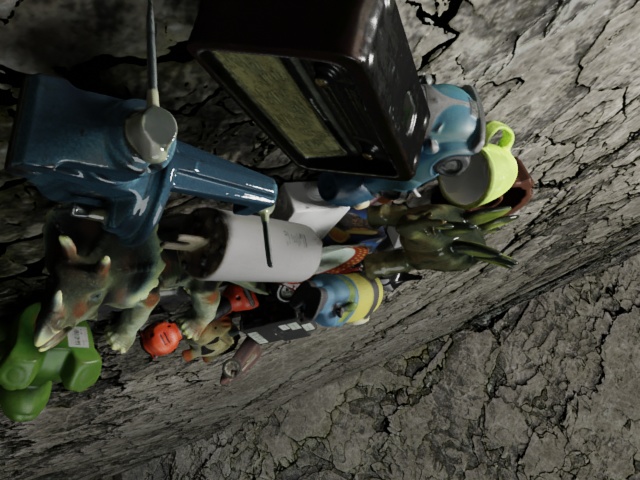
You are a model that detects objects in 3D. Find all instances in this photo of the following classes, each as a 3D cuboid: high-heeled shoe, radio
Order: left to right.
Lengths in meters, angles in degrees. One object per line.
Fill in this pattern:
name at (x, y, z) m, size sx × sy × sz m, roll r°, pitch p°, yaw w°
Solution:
radio at (0.009, -0.123, 0.443) m, size 0.131 × 0.073 × 0.229 m, roll 11°, pitch 171°, yaw 22°
high-heeled shoe at (0.100, 0.043, 1.056) m, size 0.145 × 0.086 × 0.248 m, roll 0°, pitch 158°, yaw 43°

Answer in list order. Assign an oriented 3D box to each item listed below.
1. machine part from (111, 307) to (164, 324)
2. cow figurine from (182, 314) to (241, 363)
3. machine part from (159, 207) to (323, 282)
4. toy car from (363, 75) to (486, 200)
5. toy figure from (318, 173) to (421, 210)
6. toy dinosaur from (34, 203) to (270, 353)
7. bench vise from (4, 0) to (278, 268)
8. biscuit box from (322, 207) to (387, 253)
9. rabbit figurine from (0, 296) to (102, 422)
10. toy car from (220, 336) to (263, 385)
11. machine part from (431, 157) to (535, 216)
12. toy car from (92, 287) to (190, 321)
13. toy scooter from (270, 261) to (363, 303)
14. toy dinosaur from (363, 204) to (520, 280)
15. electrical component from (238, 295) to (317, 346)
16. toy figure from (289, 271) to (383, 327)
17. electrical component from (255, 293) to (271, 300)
machine part at (-0.298, 0.120, 0.872) m, size 0.084 × 0.039 × 0.139 m, roll -9°, pitch 155°, yaw -49°
cow figurine at (-0.206, 0.180, 1.036) m, size 0.127 × 0.085 × 0.194 m, roll -24°, pitch 162°, yaw 1°
machine part at (-0.074, 0.010, 0.612) m, size 0.079 × 0.079 × 0.243 m, roll -33°, pitch 157°, yaw 28°
toy car at (0.093, -0.118, 0.594) m, size 0.103 × 0.109 × 0.162 m, roll 27°, pitch 144°, yaw -34°
toy figure at (0.070, -0.077, 0.704) m, size 0.154 × 0.058 × 0.064 m, roll -8°, pitch 112°, yaw -35°
toy dinosaur at (-0.175, 0.027, 0.660) m, size 0.405 × 0.131 × 0.192 m, roll -12°, pitch 144°, yaw -53°
bench vise at (-0.125, -0.058, 0.444) m, size 0.240 × 0.129 × 0.224 m, roll 13°, pitch 157°, yaw -39°
biscuit box at (-0.002, -0.002, 0.815) m, size 0.203 × 0.063 × 0.059 m, roll -11°, pitch 158°, yaw -27°
rabbit figurine at (-0.397, 0.166, 0.729) m, size 0.121 × 0.159 × 0.170 m, roll 7°, pitch 127°, yaw -47°
toy car at (-0.133, 0.208, 1.085) m, size 0.202 × 0.053 × 0.089 m, roll -56°, pitch 179°, yaw -20°
machine part at (0.274, -0.074, 0.914) m, size 0.179 × 0.056 × 0.179 m, roll -17°, pitch 158°, yaw -7°
toy car at (-0.255, 0.074, 0.772) m, size 0.073 × 0.056 × 0.201 m, roll -30°, pitch 161°, yaw 38°
toy scooter at (0.014, 0.052, 0.913) m, size 0.184 × 0.075 × 0.135 m, roll 9°, pitch 120°, yaw -31°
toy dinosaur at (0.160, -0.004, 0.725) m, size 0.199 × 0.105 × 0.471 m, roll -5°, pitch 178°, yaw 27°
electrical component at (-0.069, 0.143, 0.982) m, size 0.134 × 0.058 × 0.114 m, roll -14°, pitch 154°, yaw 6°
toy figure at (0.034, 0.087, 0.813) m, size 0.089 × 0.082 × 0.180 m, roll -39°, pitch 154°, yaw 21°
electrical component at (-0.123, 0.109, 0.993) m, size 0.094 × 0.021 × 0.063 m, roll 10°, pitch 146°, yaw -17°
